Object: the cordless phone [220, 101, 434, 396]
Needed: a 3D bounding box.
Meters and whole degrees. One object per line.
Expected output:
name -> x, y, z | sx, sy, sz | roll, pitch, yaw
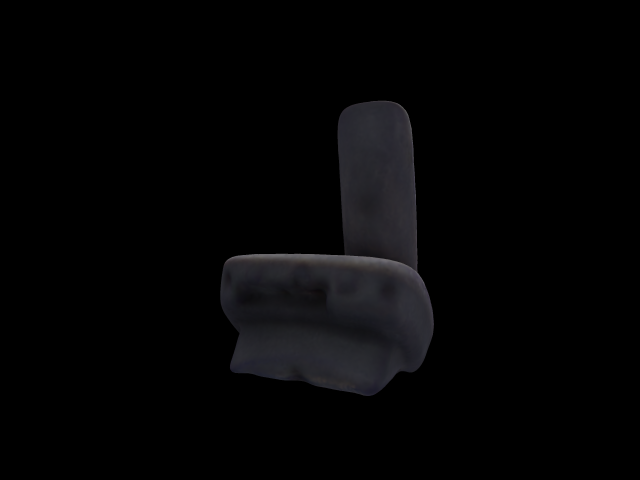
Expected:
cordless phone -> 0.004, 0.001, 0.400 | 0.147, 0.185, 0.094 | 1, 2, 20
